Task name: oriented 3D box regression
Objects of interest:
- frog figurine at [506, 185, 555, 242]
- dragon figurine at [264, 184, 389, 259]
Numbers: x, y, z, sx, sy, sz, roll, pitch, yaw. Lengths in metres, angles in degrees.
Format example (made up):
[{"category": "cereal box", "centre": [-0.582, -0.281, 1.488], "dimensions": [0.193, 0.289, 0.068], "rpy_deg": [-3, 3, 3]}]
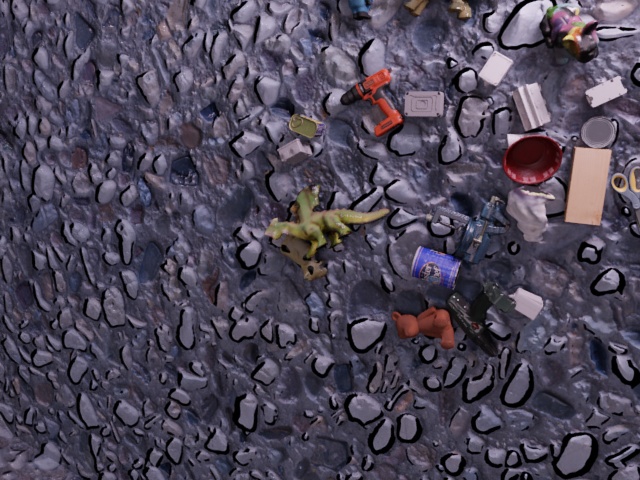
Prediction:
[{"category": "frog figurine", "centre": [0.605, -0.073, 1.511], "dimensions": [0.139, 0.123, 0.157], "rpy_deg": [36, 126, 49]}, {"category": "dragon figurine", "centre": [0.005, -0.088, 1.757], "dimensions": [0.411, 0.120, 0.246], "rpy_deg": [-28, 72, -3]}]
